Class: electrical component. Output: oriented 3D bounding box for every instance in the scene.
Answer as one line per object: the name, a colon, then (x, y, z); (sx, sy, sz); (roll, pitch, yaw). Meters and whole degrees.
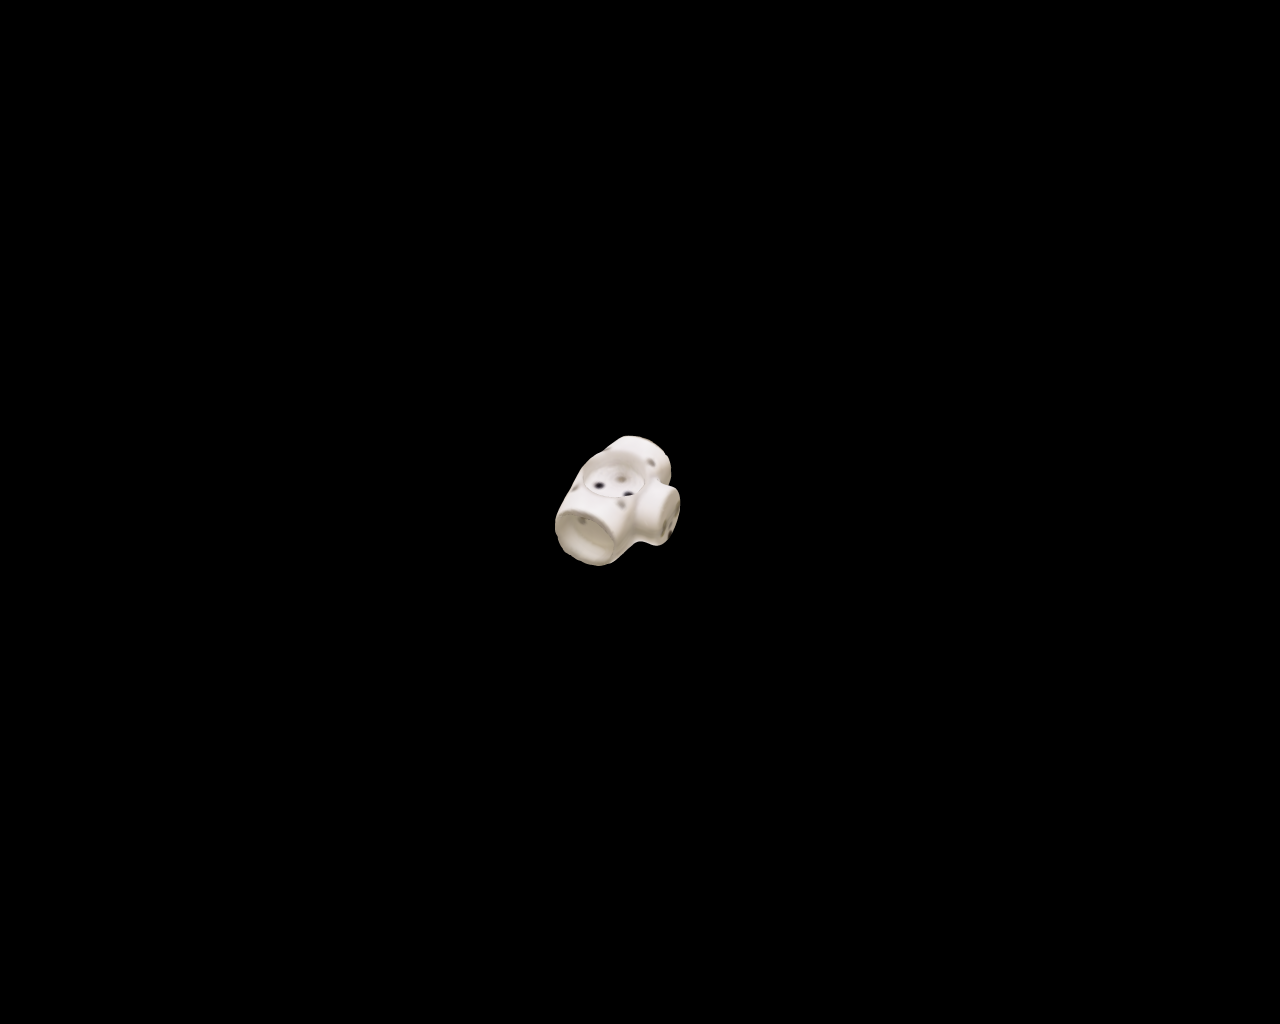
electrical component: (0.001, -0.003, 0.650); (0.079, 0.044, 0.077); (19, 46, 19)
